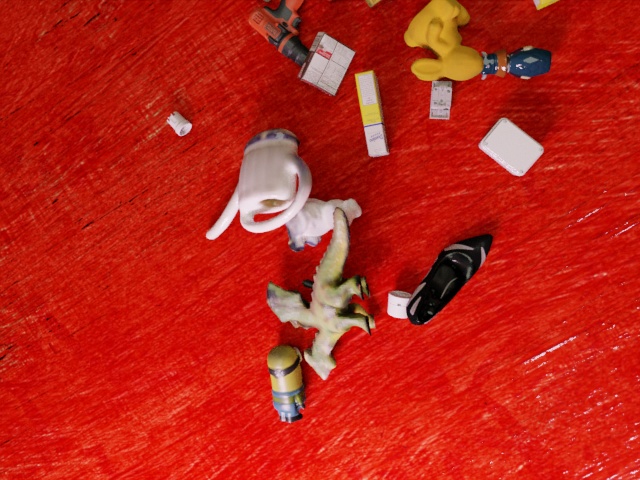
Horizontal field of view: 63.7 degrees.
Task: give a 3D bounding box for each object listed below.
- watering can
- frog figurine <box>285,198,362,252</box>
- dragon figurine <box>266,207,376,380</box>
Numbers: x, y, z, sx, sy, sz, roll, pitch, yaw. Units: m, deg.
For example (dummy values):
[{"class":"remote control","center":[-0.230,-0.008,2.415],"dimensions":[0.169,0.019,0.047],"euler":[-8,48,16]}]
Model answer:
[{"class":"watering can","center":[-0.145,-0.120,1.153],"dimensions":[0.345,0.228,0.103],"euler":[-13,-25,41]},{"class":"frog figurine","center":[0.003,-0.057,1.131],"dimensions":[0.157,0.125,0.137],"euler":[-39,-31,29]},{"class":"dragon figurine","center":[-0.010,0.128,1.137],"dimensions":[0.242,0.405,0.124],"euler":[-9,19,17]}]
